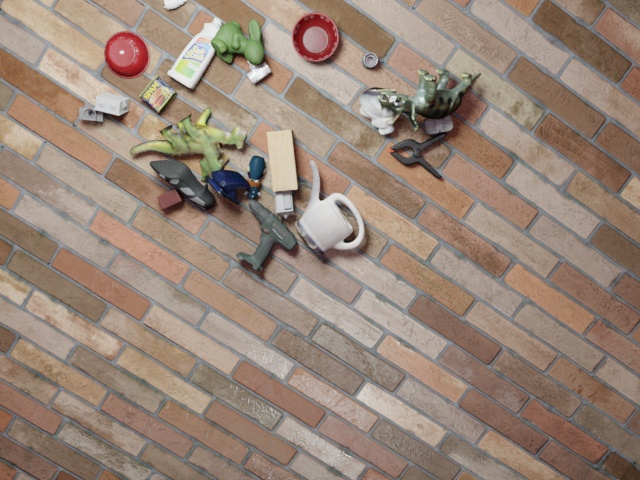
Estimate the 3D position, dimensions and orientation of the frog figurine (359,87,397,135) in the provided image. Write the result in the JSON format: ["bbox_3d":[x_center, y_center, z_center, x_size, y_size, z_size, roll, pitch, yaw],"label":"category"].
[{"bbox_3d":[0.199,-0.442,1.781,0.138,0.124,0.157,12,113,31],"label":"frog figurine"}]

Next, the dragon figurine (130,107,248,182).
[{"bbox_3d":[-0.440,-0.311,1.812,0.408,0.124,0.240,-25,108,13],"label":"dragon figurine"}]

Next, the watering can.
[{"bbox_3d":[0.006,-0.093,1.840,0.223,0.105,0.346,-37,98,7],"label":"watering can"}]
